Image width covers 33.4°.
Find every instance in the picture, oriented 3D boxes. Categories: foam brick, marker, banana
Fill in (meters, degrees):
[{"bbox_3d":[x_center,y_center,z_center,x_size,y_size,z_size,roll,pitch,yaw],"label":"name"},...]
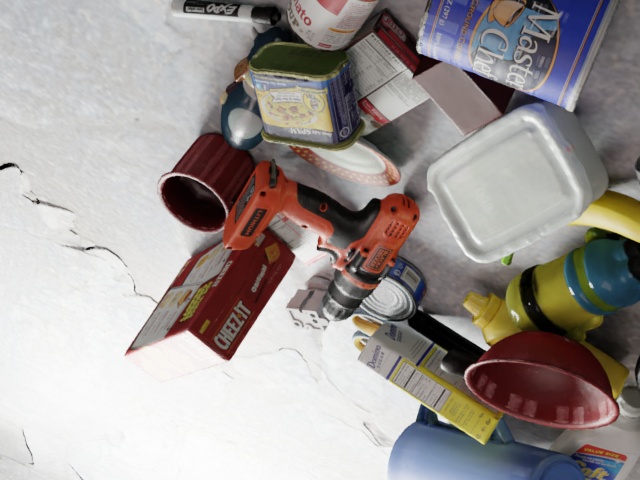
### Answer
[{"bbox_3d":[0.134,-0.147,0.981,0.078,0.051,0.053,45,139,-19],"label":"foam brick"},{"bbox_3d":[-0.094,-0.228,1.068,0.121,0.020,0.020,11,138,24],"label":"marker"},{"bbox_3d":[0.254,-0.018,1.034,0.198,0.037,0.069,-9,95,50],"label":"banana"}]

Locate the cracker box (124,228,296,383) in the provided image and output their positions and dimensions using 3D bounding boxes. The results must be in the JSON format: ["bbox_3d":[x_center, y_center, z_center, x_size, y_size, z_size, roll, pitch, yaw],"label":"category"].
[{"bbox_3d":[-0.137,0.082,1.304,0.072,0.164,0.214,40,151,-16],"label":"cracker box"}]

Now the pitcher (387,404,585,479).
[{"bbox_3d":[0.206,0.291,1.328,0.149,0.145,0.243,47,154,-26],"label":"pitcher"}]

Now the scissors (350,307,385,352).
[{"bbox_3d":[0.122,0.150,1.353,0.201,0.016,0.096,32,144,-1],"label":"scissors"}]

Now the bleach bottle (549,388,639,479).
[{"bbox_3d":[0.329,0.257,1.299,0.102,0.068,0.251,26,140,12],"label":"bleach bottle"}]

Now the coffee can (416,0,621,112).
[{"bbox_3d":[0.164,-0.179,0.883,0.140,0.102,0.103,23,142,10],"label":"coffee can"}]

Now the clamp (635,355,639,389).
[{"bbox_3d":[0.400,0.163,1.157,0.120,0.039,0.171,-13,123,9],"label":"clamp"}]

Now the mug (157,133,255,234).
[{"bbox_3d":[-0.115,-0.064,1.215,0.117,0.081,0.093,18,141,17],"label":"mug"}]

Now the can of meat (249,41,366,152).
[{"bbox_3d":[-0.014,-0.139,1.022,0.102,0.057,0.084,11,135,27],"label":"can of meat"}]

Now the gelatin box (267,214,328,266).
[{"bbox_3d":[-0.021,-0.017,1.249,0.089,0.030,0.073,42,142,-13],"label":"gelatin box"}]

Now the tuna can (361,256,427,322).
[{"bbox_3d":[0.080,0.057,1.261,0.086,0.033,0.086,19,141,16],"label":"tuna can"}]

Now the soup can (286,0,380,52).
[{"bbox_3d":[0.020,-0.225,0.956,0.068,0.068,0.102,35,142,-6],"label":"soup can"}]

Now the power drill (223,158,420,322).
[{"bbox_3d":[-0.008,0.001,1.173,0.187,0.057,0.185,19,124,-18],"label":"power drill"}]

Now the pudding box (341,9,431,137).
[{"bbox_3d":[0.052,-0.158,1.034,0.090,0.039,0.114,45,139,-16],"label":"pudding box"}]

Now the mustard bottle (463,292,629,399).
[{"bbox_3d":[0.244,0.117,1.198,0.191,0.058,0.096,33,159,-3],"label":"mustard bottle"}]

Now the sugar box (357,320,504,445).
[{"bbox_3d":[0.137,0.163,1.260,0.176,0.093,0.048,30,109,12],"label":"sugar box"}]

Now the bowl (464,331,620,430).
[{"bbox_3d":[0.236,0.140,1.115,0.162,0.055,0.162,16,154,8],"label":"bowl"}]

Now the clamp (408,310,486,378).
[{"bbox_3d":[0.200,0.149,1.249,0.209,0.036,0.165,27,-171,-21],"label":"clamp"}]
